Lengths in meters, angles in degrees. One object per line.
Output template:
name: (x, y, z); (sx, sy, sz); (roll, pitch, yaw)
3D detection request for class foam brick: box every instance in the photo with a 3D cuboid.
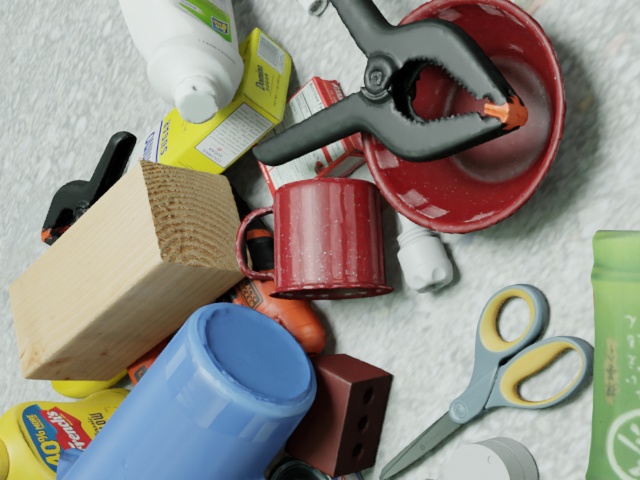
foam brick: (0.015, 0.132, 0.812); (0.051, 0.052, 0.078); (19, 104, 39)

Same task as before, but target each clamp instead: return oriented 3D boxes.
clamp: (0.045, -0.118, 0.720); (0.210, 0.036, 0.164); (14, 100, 37)
clamp: (-0.212, -0.035, 1.010); (0.172, 0.039, 0.120); (-7, 89, 41)

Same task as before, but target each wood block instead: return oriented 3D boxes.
wood block: (-0.159, 0.032, 0.868); (0.206, 0.090, 0.091); (-37, 58, 36)

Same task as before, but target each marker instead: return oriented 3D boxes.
marker: (-0.034, -0.228, 0.875); (0.121, 0.020, 0.020); (53, 121, 28)

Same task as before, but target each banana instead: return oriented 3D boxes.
banana: (-0.205, 0.106, 1.009); (0.198, 0.037, 0.069); (-31, 71, 37)

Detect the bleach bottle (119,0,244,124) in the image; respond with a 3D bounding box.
bleach bottle: (-0.114, -0.178, 0.831); (0.068, 0.102, 0.251); (-49, 35, 28)

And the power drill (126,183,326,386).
power drill: (-0.093, 0.066, 0.901); (0.188, 0.057, 0.184); (-50, 57, 30)

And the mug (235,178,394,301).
mug: (-0.005, 0.001, 0.797); (0.117, 0.093, 0.081); (-3, 81, 6)

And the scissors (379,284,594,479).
scissors: (0.102, 0.100, 0.761); (0.202, 0.016, 0.096); (-29, 70, 37)

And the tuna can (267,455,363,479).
tuna can: (-0.004, 0.208, 0.840); (0.086, 0.033, 0.086); (0, 90, 41)

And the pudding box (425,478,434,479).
pudding box: (0.056, 0.237, 0.755); (0.114, 0.039, 0.090); (-41, 37, 25)

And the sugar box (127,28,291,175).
sugar box: (-0.098, -0.089, 0.887); (0.176, 0.048, 0.093); (-35, 32, 33)

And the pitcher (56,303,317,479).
pitcher: (-0.100, 0.172, 0.807); (0.243, 0.149, 0.145); (-53, 21, 29)

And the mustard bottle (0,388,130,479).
mustard bottle: (-0.227, 0.182, 0.927); (0.058, 0.191, 0.096); (-50, 60, 29)

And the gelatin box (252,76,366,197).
gelatin box: (-0.009, -0.074, 0.847); (0.089, 0.030, 0.073); (-38, 65, 35)

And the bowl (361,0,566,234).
bowl: (0.106, -0.085, 0.730); (0.162, 0.055, 0.162); (0, 90, 41)
